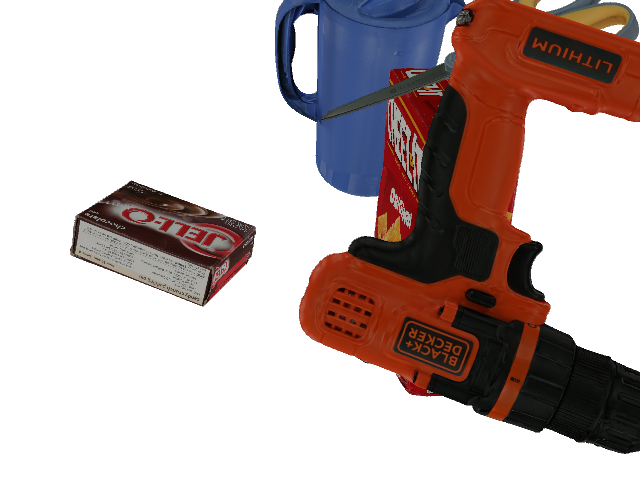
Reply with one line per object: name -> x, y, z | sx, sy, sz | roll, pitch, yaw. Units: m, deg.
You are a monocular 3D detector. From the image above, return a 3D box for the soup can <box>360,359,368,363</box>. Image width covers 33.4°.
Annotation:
soup can -> 0.073, 0.094, 1.306 | 0.068, 0.102, 0.068 | 0, 30, 0

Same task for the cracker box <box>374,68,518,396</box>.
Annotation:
cracker box -> 0.089, -0.009, 0.845 | 0.072, 0.214, 0.164 | -1, 28, -9

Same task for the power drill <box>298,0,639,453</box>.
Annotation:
power drill -> 0.101, -0.006, 0.503 | 0.184, 0.188, 0.057 | 20, 6, 3

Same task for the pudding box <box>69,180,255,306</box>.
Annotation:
pudding box -> -0.116, 0.000, 0.801 | 0.113, 0.039, 0.090 | 18, 23, 11

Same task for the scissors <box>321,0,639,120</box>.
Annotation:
scissors -> 0.099, -0.127, 0.683 | 0.202, 0.096, 0.016 | -8, -42, 23

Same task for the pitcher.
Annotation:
pitcher -> 0.045, -0.165, 1.115 | 0.149, 0.243, 0.144 | 31, 51, 23
